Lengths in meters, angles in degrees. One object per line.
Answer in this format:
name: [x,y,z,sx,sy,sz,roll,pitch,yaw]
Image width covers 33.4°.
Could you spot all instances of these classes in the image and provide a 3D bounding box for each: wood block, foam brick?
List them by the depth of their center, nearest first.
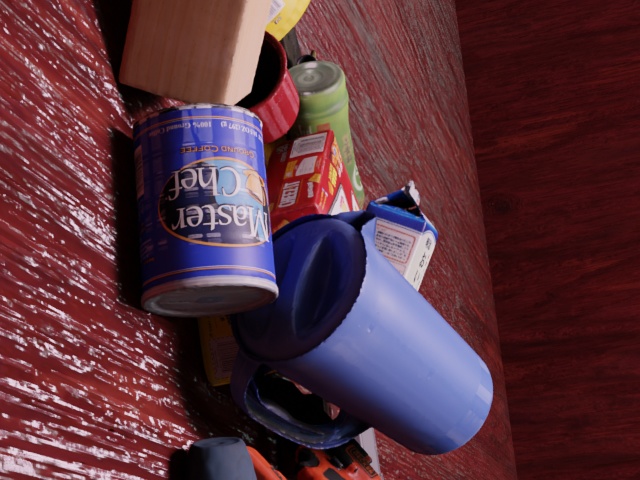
wood block: [-0.083,-0.215,0.824,0.090,0.090,0.206,-57,164,-67]
foam brick: [-0.011,0.195,1.055,0.053,0.051,0.078,45,38,-65]

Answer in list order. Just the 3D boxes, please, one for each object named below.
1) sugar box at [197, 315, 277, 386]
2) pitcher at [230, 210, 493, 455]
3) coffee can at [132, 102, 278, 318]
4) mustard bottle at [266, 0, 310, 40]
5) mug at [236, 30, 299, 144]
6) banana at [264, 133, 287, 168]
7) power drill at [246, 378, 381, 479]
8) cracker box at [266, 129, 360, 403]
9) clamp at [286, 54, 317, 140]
sugar box: [-0.059,0.077,0.968,0.176,0.048,0.093,5,75,-73]
pitcher: [0.040,0.100,0.906,0.242,0.149,0.145,41,37,-40]
coffee can: [-0.089,-0.020,0.815,0.102,0.103,0.140,38,44,-68]
mustard bottle: [-0.091,-0.257,0.975,0.058,0.096,0.191,48,3,42]
mug: [-0.072,-0.130,0.999,0.117,0.093,0.081,-63,160,-12]
banana: [-0.065,-0.153,1.123,0.070,0.037,0.198,-132,-152,-72]
power drill: [-0.019,0.201,0.926,0.184,0.057,0.187,46,19,17]
cracker box: [0.007,0.024,1.042,0.164,0.072,0.213,-80,154,-59]
clamp: [-0.018,-0.123,1.213,0.120,0.039,0.171,-65,157,-51]
